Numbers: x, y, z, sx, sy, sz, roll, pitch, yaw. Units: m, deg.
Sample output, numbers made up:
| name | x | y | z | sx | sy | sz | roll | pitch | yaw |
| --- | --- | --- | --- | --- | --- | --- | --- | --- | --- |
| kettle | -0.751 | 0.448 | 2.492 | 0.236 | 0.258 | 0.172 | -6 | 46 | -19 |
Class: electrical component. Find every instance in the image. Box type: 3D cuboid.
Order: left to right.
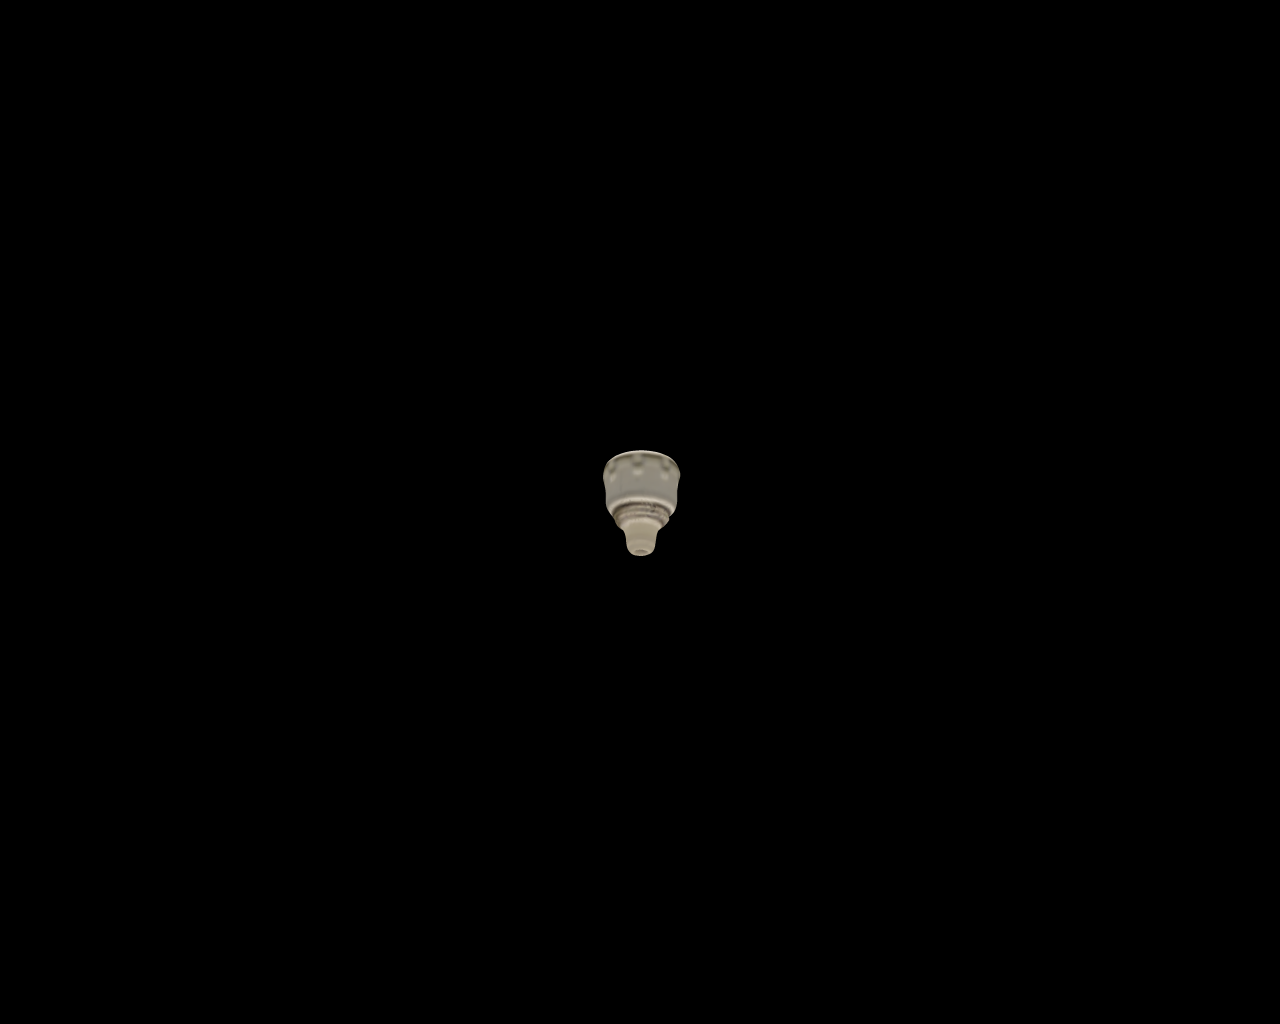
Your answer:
| name | x | y | z | sx | sy | sz | roll | pitch | yaw |
| --- | --- | --- | --- | --- | --- | --- | --- | --- | --- |
| electrical component | 0.001 | -0.003 | 0.650 | 0.048 | 0.062 | 0.048 | 0 | -25 | 0 |
